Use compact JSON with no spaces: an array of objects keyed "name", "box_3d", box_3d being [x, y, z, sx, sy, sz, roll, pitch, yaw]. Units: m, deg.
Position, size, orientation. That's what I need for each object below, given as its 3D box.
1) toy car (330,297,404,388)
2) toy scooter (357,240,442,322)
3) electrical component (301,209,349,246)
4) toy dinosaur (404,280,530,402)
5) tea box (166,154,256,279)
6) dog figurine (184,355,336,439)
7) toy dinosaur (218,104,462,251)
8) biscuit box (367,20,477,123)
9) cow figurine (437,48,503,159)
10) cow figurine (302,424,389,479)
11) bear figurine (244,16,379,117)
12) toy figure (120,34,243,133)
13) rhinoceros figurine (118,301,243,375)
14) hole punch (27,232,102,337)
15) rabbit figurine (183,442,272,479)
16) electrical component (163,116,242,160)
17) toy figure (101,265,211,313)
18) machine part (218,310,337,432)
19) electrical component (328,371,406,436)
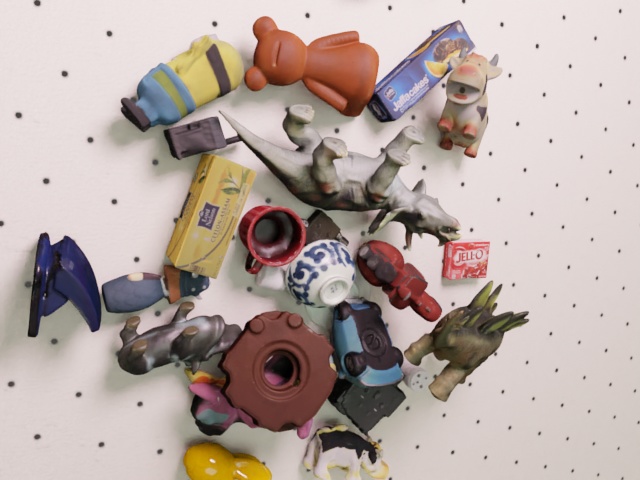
[{"name":"toy car","box_3d":[0.062,0.182,0.909,0.109,0.103,0.162,1,56,-37]},{"name":"toy scooter","box_3d":[0.122,0.064,0.881,0.075,0.184,0.135,-49,158,8]},{"name":"electrical component","box_3d":[-0.002,-0.004,0.900,0.078,0.045,0.102,-42,113,-9]},{"name":"toy dinosaur","box_3d":[0.237,0.156,0.875,0.198,0.105,0.471,-49,158,14]},{"name":"tea box","box_3d":[-0.165,-0.038,0.798,0.068,0.098,0.169,19,90,-26]},{"name":"dog figurine","box_3d":[-0.105,0.233,0.871,0.219,0.109,0.191,22,92,-22]},{"name":"toy dinosaur","box_3d":[0.032,-0.097,0.853,0.405,0.131,0.192,13,133,-9]},{"name":"biscuit box","box_3d":[0.168,-0.283,0.909,0.202,0.063,0.059,-44,112,-10]},{"name":"cow figurine","box_3d":[0.248,-0.229,0.896,0.086,0.194,0.127,18,83,20]},{"name":"cow figurine","box_3d":[0.059,0.389,0.991,0.167,0.068,0.098,15,88,-25]},{"name":"bear figurine","box_3d":[-0.013,-0.262,0.826,0.196,0.132,0.120,6,97,-5]},{"name":"toy figure","box_3d":[-0.192,-0.218,0.764,0.180,0.082,0.089,-44,124,-15]},{"name":"rhinoceros figurine","box_3d":[-0.207,0.159,0.816,0.190,0.073,0.112,-8,124,-26]},{"name":"hole punch","box_3d":[-0.343,0.060,0.729,0.092,0.142,0.115,4,112,-21]},{"name":"rabbit figurine","box_3d":[-0.160,0.411,0.880,0.162,0.122,0.173,-18,88,-21]},{"name":"electrical component","box_3d":[-0.164,-0.154,0.789,0.119,0.075,0.047,-20,107,-14]},{"name":"toy figure","box_3d":[-0.244,0.070,0.808,0.154,0.064,0.058,-11,66,-25]},{"name":"machine part","box_3d":[-0.062,0.195,0.806,0.179,0.056,0.179,3,78,-15]},{"name":"electrical component","box_3d":[0.090,0.273,0.984,0.134,0.058,0.114,-46,115,-8]}]
